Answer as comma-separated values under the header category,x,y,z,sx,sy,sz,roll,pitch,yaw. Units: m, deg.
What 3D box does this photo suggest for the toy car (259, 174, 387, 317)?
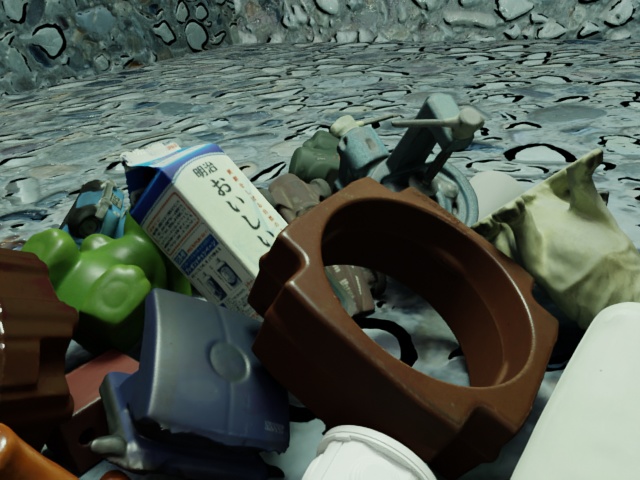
category,x,y,z,sx,sy,sz,roll,pitch,yaw
toy car,-0.001,-0.002,0.596,0.089,0.053,0.202,-9,49,-28

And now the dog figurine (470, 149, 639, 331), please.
category,x,y,z,sx,sy,sz,roll,pitch,yaw
dog figurine,0.236,0.036,0.479,0.121,0.190,0.172,-33,-6,13

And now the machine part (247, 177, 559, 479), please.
category,x,y,z,sx,sy,sz,roll,pitch,yaw
machine part,0.063,0.056,0.407,0.201,0.087,0.201,38,39,13

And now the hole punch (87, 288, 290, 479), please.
category,x,y,z,sx,sy,sz,roll,pitch,yaw
hole punch,-0.081,0.102,0.377,0.142,0.092,0.116,28,3,-34

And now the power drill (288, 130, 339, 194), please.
category,x,y,z,sx,sy,sz,roll,pitch,yaw
power drill,0.060,-0.095,0.795,0.232,0.085,0.207,9,25,-16

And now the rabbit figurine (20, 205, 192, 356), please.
category,x,y,z,sx,sy,sz,roll,pitch,yaw
rabbit figurine,-0.175,0.027,0.529,0.121,0.158,0.170,18,56,19

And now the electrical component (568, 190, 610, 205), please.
category,x,y,z,sx,sy,sz,roll,pitch,yaw
electrical component,0.277,-0.006,0.589,0.048,0.074,0.119,12,28,34

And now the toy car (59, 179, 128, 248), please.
category,x,y,z,sx,sy,sz,roll,pitch,yaw
toy car,-0.253,0.015,0.613,0.103,0.161,0.109,31,18,-28

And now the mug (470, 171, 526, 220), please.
category,x,y,z,sx,sy,sz,roll,pitch,yaw
mug,0.198,-0.019,0.637,0.110,0.080,0.107,25,50,36

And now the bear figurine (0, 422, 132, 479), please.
category,x,y,z,sx,sy,sz,roll,pitch,yaw
bear figurine,-0.101,0.179,0.249,0.196,0.131,0.120,7,56,32

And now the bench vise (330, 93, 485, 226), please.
category,x,y,z,sx,sy,sz,roll,pitch,yaw
bench vise,0.093,-0.075,0.559,0.129,0.240,0.223,-13,70,-17

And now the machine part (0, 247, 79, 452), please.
category,x,y,z,sx,sy,sz,roll,pitch,yaw
machine part,-0.246,0.092,0.394,0.180,0.179,0.056,17,3,38
